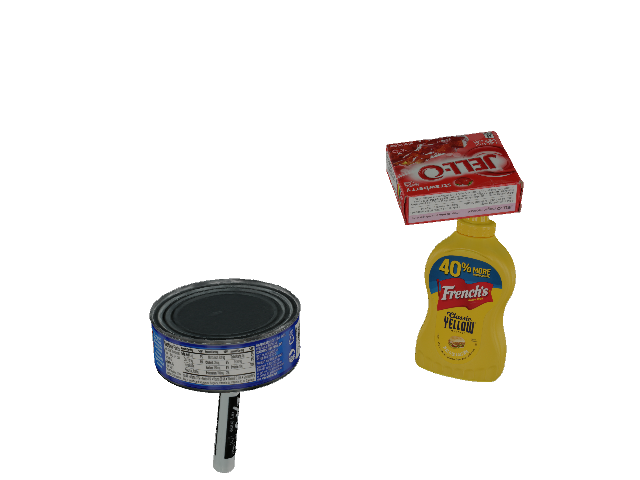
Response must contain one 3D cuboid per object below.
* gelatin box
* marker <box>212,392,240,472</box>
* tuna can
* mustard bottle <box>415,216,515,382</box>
[{"bbox_3d":[0.098,-0.048,0.796,0.089,0.030,0.073,-7,37,-4],"label":"gelatin box"},{"bbox_3d":[-0.078,0.143,0.902,0.020,0.121,0.020,6,26,-3],"label":"marker"},{"bbox_3d":[-0.054,0.053,0.611,0.086,0.034,0.086,-1,21,0],"label":"tuna can"},{"bbox_3d":[0.159,0.052,1.146,0.096,0.192,0.058,11,16,21],"label":"mustard bottle"}]
